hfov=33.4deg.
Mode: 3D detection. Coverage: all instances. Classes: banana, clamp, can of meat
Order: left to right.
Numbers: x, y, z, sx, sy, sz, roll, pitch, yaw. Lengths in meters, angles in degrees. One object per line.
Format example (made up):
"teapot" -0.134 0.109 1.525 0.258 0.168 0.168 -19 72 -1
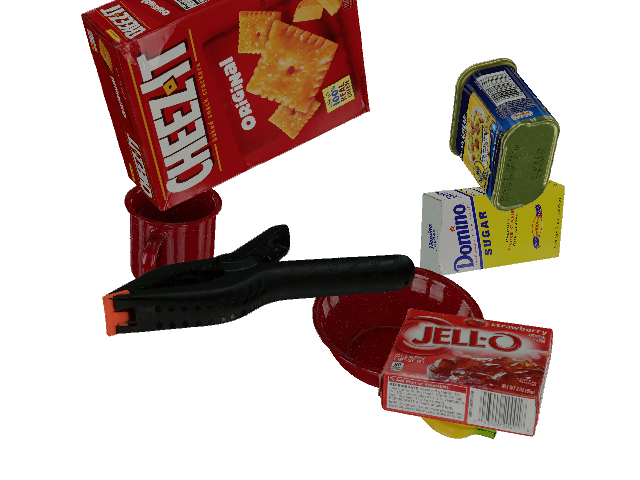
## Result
"clamp" -0.049 0.029 0.747 0.209 0.036 0.165 -17 18 -41
"banana" 0.140 0.185 1.271 0.069 0.037 0.198 10 21 -19
"can of meat" 0.155 -0.088 0.904 0.057 0.102 0.084 -15 48 -14

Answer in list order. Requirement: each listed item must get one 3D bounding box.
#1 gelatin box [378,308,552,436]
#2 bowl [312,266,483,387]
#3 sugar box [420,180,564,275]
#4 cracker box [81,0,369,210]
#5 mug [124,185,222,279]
"gelatin box" 0.085 0.073 0.615 0.089 0.030 0.073 8 28 15
"bowl" 0.071 0.091 1.011 0.162 0.055 0.162 2 37 -2
"sugar box" 0.203 -0.017 1.255 0.175 0.093 0.048 -9 19 -27
"cracker box" -0.068 -0.142 0.876 0.213 0.164 0.072 -28 45 -20
"mug" -0.146 0.002 1.030 0.093 0.081 0.117 9 31 6
